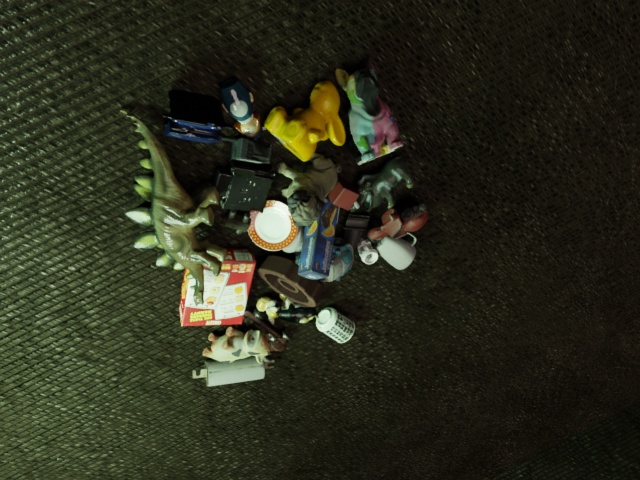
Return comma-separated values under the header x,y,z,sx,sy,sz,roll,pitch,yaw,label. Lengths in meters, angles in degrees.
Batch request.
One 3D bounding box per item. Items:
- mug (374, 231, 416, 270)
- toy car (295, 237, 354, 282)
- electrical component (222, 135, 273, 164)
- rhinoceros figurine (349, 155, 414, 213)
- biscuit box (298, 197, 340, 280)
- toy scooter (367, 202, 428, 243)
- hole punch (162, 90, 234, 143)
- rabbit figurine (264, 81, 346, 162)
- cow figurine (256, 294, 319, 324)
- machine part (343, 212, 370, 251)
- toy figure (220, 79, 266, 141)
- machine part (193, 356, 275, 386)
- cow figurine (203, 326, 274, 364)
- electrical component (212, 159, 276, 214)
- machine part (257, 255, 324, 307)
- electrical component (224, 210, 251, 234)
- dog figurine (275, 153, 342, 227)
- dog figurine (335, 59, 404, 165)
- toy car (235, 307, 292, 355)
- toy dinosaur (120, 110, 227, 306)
x,y,z,sx,sy,sz,roll,pitch,yaw,label
0.213,0.018,1.509,0.107,0.081,0.109,30,117,-26,mug
0.009,0.058,1.419,0.162,0.103,0.109,4,126,2,toy car
-0.171,-0.200,1.190,0.119,0.075,0.047,6,93,-30,electrical component
0.149,-0.135,1.376,0.190,0.073,0.112,-39,131,8,rhinoceros figurine
-0.003,-0.004,1.335,0.059,0.202,0.063,21,157,-33,biscuit box
0.215,-0.055,1.421,0.184,0.075,0.135,-24,164,-13,toy scooter
-0.263,-0.237,1.111,0.142,0.116,0.092,7,129,-26,hole punch
-0.009,-0.265,1.195,0.162,0.122,0.173,34,88,-40,rabbit figurine
-0.091,0.199,1.506,0.167,0.098,0.068,-2,131,-21,cow figurine
0.089,-0.011,1.465,0.084,0.039,0.138,2,122,-29,machine part
-0.166,-0.271,1.161,0.064,0.058,0.154,0,138,26,toy figure
-0.252,0.383,1.587,0.243,0.079,0.079,-4,126,-21,machine part
-0.216,0.294,1.479,0.127,0.085,0.195,34,139,-32,cow figurine
-0.183,-0.128,1.256,0.134,0.058,0.114,6,120,-26,electrical component
-0.076,0.106,1.405,0.179,0.180,0.056,50,62,-39,machine part
-0.203,-0.044,1.312,0.063,0.021,0.094,15,150,-14,electrical component
-0.006,-0.114,1.252,0.172,0.191,0.121,-28,130,-3,dog figurine
0.104,-0.293,1.231,0.108,0.191,0.219,-19,95,-4,dog figurine
-0.163,0.268,1.558,0.089,0.053,0.202,-35,131,9,toy car
-0.324,-0.058,1.192,0.199,0.105,0.470,-3,114,4,toy dinosaur
